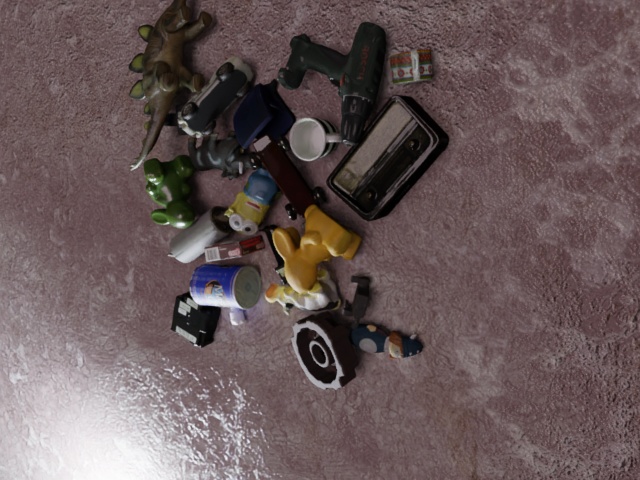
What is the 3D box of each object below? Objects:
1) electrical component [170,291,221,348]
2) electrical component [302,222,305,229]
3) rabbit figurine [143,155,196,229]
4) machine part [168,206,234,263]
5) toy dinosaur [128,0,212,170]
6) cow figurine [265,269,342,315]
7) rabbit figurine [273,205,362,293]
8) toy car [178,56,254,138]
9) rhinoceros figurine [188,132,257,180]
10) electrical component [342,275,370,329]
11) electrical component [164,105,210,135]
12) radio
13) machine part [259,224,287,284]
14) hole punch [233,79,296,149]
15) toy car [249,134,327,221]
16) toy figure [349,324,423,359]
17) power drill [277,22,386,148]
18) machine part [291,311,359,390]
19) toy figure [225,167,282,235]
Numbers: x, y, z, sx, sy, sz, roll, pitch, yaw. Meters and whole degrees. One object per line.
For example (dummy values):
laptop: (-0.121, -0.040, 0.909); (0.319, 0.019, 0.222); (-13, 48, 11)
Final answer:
electrical component: (-0.321, 0.195, 1.395); (0.115, 0.058, 0.134); (26, 113, 21)
electrical component: (-0.002, -0.004, 1.181); (0.063, 0.021, 0.094); (-24, 86, 31)
rabbit figurine: (-0.363, -0.096, 1.302); (0.159, 0.121, 0.170); (-46, 61, 47)
machine part: (-0.289, -0.011, 1.317); (0.243, 0.079, 0.079); (-33, 84, 32)
toy dinosaur: (-0.359, -0.382, 1.238); (0.199, 0.105, 0.471); (18, 94, 43)
cow figurine: (-0.037, 0.125, 1.203); (0.167, 0.068, 0.098); (-11, 131, 33)
rabbit figurine: (-0.022, 0.023, 1.106); (0.162, 0.122, 0.173); (32, 100, 12)
toy car: (-0.229, -0.311, 1.180); (0.201, 0.073, 0.056); (-45, 43, 8)
rhinoceros figurine: (-0.223, -0.193, 1.238); (0.191, 0.073, 0.112); (6, 103, 30)
electrical component: (0.077, 0.126, 1.140); (0.045, 0.078, 0.102); (14, 115, 3)
electrical component: (-0.317, -0.286, 1.286); (0.119, 0.048, 0.074); (2, 102, 31)
radio: (0.130, -0.151, 1.037); (0.131, 0.073, 0.229); (47, 121, 14)
machine part: (-0.090, 0.027, 1.232); (0.084, 0.039, 0.139); (-31, 87, 40)
hole punch: (-0.135, -0.266, 1.162); (0.142, 0.092, 0.116); (-44, 74, 34)
toy car: (-0.068, -0.133, 1.136); (0.089, 0.053, 0.202); (-31, 109, 15)
toy figure: (0.138, 0.216, 1.130); (0.155, 0.064, 0.058); (10, 61, 29)
power drill: (0.020, -0.310, 1.039); (0.208, 0.086, 0.232); (23, 95, 34)
machine part: (0.010, 0.243, 1.182); (0.180, 0.056, 0.179); (27, 128, 42)
toy figure: (-0.140, -0.091, 1.209); (0.082, 0.089, 0.180); (33, 107, 17)
